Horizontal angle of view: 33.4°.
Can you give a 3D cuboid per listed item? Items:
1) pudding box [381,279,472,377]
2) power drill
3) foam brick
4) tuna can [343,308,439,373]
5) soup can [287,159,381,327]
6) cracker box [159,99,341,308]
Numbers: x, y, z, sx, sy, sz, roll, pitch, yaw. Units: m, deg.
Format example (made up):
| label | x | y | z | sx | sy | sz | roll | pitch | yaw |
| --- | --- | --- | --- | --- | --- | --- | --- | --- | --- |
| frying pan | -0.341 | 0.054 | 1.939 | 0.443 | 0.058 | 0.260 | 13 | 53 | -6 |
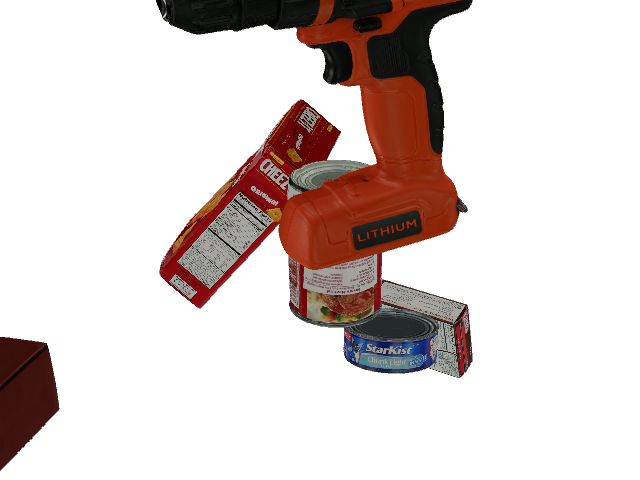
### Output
| label | x | y | z | sx | sy | sz | roll | pitch | yaw |
| --- | --- | --- | --- | --- | --- | --- | --- | --- | --- |
| pudding box | 0.115 | 0.101 | 1.220 | 0.114 | 0.090 | 0.039 | 15 | 45 | 28 |
| power drill | 0.010 | -0.079 | 0.572 | 0.184 | 0.188 | 0.057 | -14 | 34 | -17 |
| foam brick | -0.211 | 0.103 | 0.675 | 0.053 | 0.051 | 0.078 | 6 | 29 | 22 |
| tuna can | 0.063 | 0.090 | 0.964 | 0.086 | 0.034 | 0.086 | 1 | 14 | -1 |
| soup can | 0.011 | 0.001 | 0.759 | 0.068 | 0.102 | 0.068 | 0 | 24 | 0 |
| cracker box | -0.081 | -0.045 | 1.215 | 0.072 | 0.214 | 0.164 | 39 | 27 | -9 |
